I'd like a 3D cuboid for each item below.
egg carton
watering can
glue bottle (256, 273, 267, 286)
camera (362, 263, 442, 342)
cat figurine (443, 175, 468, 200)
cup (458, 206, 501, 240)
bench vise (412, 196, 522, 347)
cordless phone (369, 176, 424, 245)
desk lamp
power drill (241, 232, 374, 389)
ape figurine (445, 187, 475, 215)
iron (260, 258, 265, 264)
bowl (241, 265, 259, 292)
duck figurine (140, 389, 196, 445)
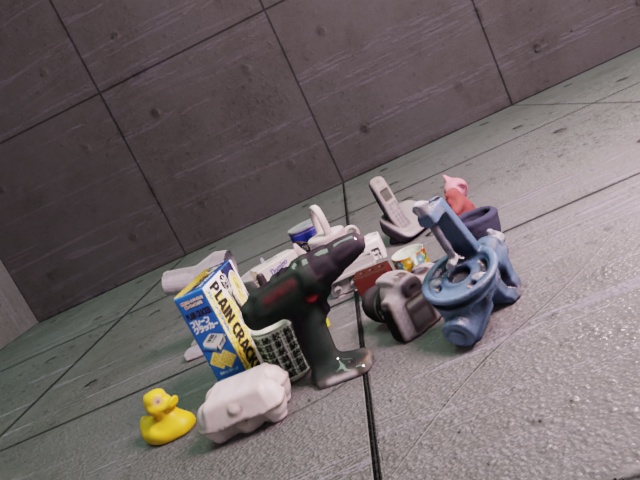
[{"bbox_3d":[-0.118,0.255,0.895,0.150,0.069,0.107,-24,11,8],"label":"egg carton"},{"bbox_3d":[0.014,0.005,1.438,0.173,0.194,0.100,-32,13,-31],"label":"watering can"},{"bbox_3d":[-0.078,0.140,1.070,0.078,0.173,0.037,-24,11,6],"label":"glue bottle"},{"bbox_3d":[0.141,0.094,0.987,0.143,0.101,0.136,-32,13,-28],"label":"camera"},{"bbox_3d":[0.350,-0.122,1.484,0.067,0.118,0.128,-24,11,6],"label":"cat figurine"},{"bbox_3d":[0.308,-0.009,1.109,0.091,0.095,0.117,-25,11,2],"label":"cup"},{"bbox_3d":[0.208,0.022,0.862,0.121,0.220,0.208,-20,13,28],"label":"bench vise"},{"bbox_3d":[0.207,-0.095,1.497,0.093,0.185,0.148,-13,16,46],"label":"cordless phone"},{"bbox_3d":[-0.265,0.147,1.347,0.203,0.214,0.118,-24,11,10],"label":"desk lamp"},{"bbox_3d":[0.002,0.118,0.902,0.229,0.208,0.075,-23,12,12],"label":"power drill"},{"bbox_3d":[0.338,-0.087,1.414,0.076,0.092,0.078,-20,13,28],"label":"ape figurine"},{"bbox_3d":[-0.106,0.126,1.281,0.118,0.141,0.258,-25,11,1],"label":"iron"},{"bbox_3d":[-0.140,0.109,1.612,0.167,0.075,0.167,-24,11,5],"label":"bowl"},{"bbox_3d":[-0.277,0.300,0.994,0.104,0.086,0.078,-20,12,25],"label":"duck figurine"}]
